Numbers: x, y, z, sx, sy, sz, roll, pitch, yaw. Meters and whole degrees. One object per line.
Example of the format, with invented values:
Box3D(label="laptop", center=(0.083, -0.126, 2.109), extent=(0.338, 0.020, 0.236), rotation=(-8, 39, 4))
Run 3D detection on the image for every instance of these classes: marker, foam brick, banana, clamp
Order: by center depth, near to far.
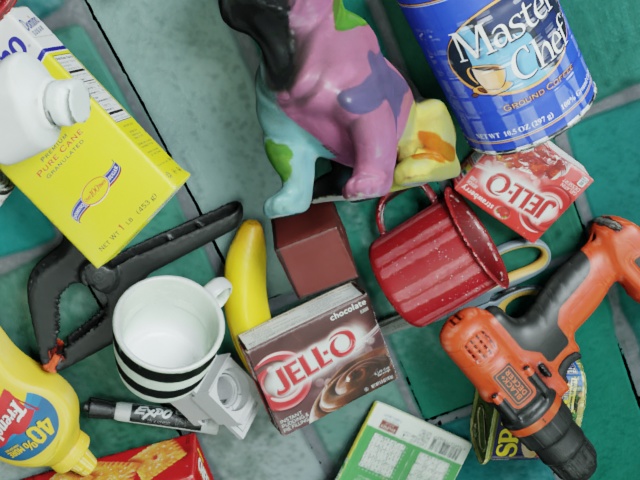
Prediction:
Box3D(label="foam brick", center=(-0.006, 0.001, 0.845), extent=(0.051, 0.078, 0.053), rotation=(-22, 119, 5))
Box3D(label="clamp", center=(-0.184, 0.014, 0.861), extent=(0.164, 0.036, 0.210), rotation=(32, 108, -18))
Box3D(label="banana", center=(-0.043, 0.074, 0.908), extent=(0.069, 0.037, 0.197), rotation=(-32, 119, -9))
Box3D(label="marker", center=(-0.150, 0.157, 0.950), extent=(0.121, 0.020, 0.020), rotation=(9, 117, -9))

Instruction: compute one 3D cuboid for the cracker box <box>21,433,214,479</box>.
Box3D(label="cracker box", center=(-0.190, 0.283, 0.987), extent=(0.214, 0.072, 0.164), rotation=(-15, 117, 5))

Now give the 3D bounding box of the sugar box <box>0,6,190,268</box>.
Box3D(label="sugar box", center=(-0.189, -0.075, 0.778), extent=(0.176, 0.048, 0.093), rotation=(45, 107, -5))

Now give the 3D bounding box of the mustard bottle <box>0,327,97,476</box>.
Box3D(label="mustard bottle", center=(-0.265, 0.140, 0.911), extent=(0.096, 0.058, 0.191), rotation=(-36, 115, 16))

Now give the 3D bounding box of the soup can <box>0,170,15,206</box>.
Box3D(label="soup can", center=(-0.288, -0.025, 0.815), extent=(0.068, 0.068, 0.102), rotation=(36, 110, -21))

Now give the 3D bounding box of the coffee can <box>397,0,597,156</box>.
Box3D(label="coffee can", center=(0.124, -0.146, 0.761), extent=(0.103, 0.103, 0.140), rotation=(-27, 117, 10))

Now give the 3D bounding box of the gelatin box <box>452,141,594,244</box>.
Box3D(label="gelatin box", center=(0.162, -0.049, 0.857), extent=(0.089, 0.030, 0.073), rotation=(33, 111, -20))

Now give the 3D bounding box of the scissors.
Box3D(label="scissors", center=(0.118, 0.070, 0.926), extent=(0.202, 0.016, 0.096), rotation=(-34, 115, 14))

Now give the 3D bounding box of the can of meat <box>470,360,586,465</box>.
Box3D(label="can of meat", center=(0.185, 0.149, 0.952), extent=(0.084, 0.057, 0.102), rotation=(0, 118, -7))

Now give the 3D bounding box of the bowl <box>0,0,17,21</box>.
Box3D(label="bowl", center=(-0.275, -0.206, 0.704), extent=(0.162, 0.055, 0.162), rotation=(2, 108, 6))

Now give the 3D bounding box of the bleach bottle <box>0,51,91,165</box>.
Box3D(label="bleach bottle", center=(-0.277, -0.100, 0.732), extent=(0.251, 0.068, 0.102), rotation=(1, 121, 18))

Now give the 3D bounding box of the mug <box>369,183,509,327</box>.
Box3D(label="mug", center=(0.087, 0.007, 0.857), extent=(0.082, 0.093, 0.117), rotation=(-32, 85, 18))

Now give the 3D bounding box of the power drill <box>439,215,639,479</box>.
Box3D(label="power drill", center=(0.217, 0.086, 0.880), extent=(0.187, 0.057, 0.184), rotation=(-42, 104, -3))

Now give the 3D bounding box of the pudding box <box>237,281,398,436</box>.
Box3D(label="pudding box", center=(-0.002, 0.098, 0.889), extent=(0.113, 0.039, 0.090), rotation=(-27, 118, -12))
